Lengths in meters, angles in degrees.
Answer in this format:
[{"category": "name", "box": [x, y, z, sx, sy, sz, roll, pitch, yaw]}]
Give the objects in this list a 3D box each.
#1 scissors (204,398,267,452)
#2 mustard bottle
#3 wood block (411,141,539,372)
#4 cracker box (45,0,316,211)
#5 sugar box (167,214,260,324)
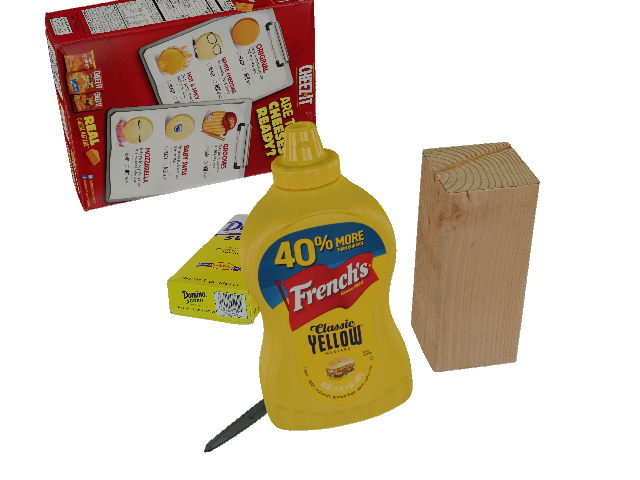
[{"category": "scissors", "box": [-0.036, 0.113, 0.886, 0.201, 0.016, 0.096, -19, 35, -34]}, {"category": "mustard bottle", "box": [0.000, 0.020, 0.658, 0.096, 0.191, 0.058, -11, 22, -6]}, {"category": "wood block", "box": [0.147, 0.018, 1.049, 0.090, 0.206, 0.090, -6, 32, -10]}, {"category": "cracker box", "box": [-0.115, -0.128, 0.910, 0.213, 0.164, 0.072, -14, 41, -15]}, {"category": "sugar box", "box": [-0.083, 0.026, 1.141, 0.093, 0.048, 0.176, 7, 29, 18]}]
